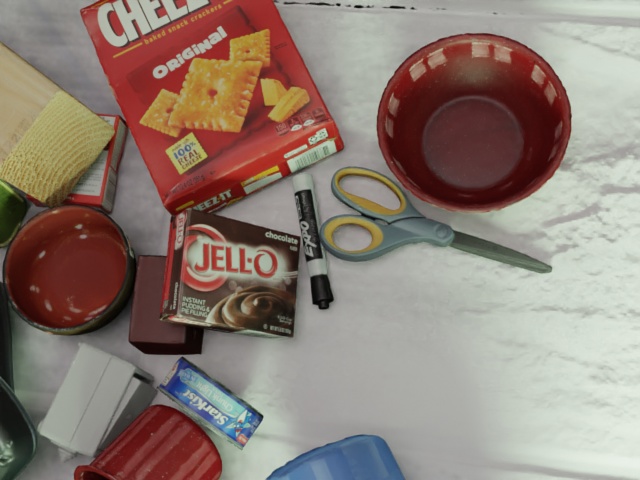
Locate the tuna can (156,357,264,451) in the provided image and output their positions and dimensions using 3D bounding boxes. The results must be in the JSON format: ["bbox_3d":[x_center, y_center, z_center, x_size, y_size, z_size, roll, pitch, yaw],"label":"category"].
[{"bbox_3d":[-0.088,0.131,0.861,0.086,0.086,0.033,33,79,15],"label":"tuna can"}]

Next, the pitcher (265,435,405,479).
[{"bbox_3d":[0.055,0.271,0.788,0.145,0.149,0.243,-30,68,14],"label":"pitcher"}]

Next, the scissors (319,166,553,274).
[{"bbox_3d":[0.086,0.007,0.903,0.202,0.016,0.096,33,69,15],"label":"scissors"}]

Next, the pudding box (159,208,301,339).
[{"bbox_3d":[-0.073,0.031,0.881,0.113,0.039,0.090,15,72,-35],"label":"pudding box"}]

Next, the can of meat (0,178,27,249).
[{"bbox_3d":[-0.314,-0.040,0.935,0.084,0.102,0.057,26,79,12],"label":"can of meat"}]

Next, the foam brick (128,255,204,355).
[{"bbox_3d":[-0.127,0.056,0.905,0.051,0.053,0.078,2,75,8],"label":"foam brick"}]

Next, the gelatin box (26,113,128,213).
[{"bbox_3d":[-0.219,-0.072,0.968,0.073,0.030,0.089,5,75,11],"label":"gelatin box"}]

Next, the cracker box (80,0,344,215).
[{"bbox_3d":[-0.098,-0.143,0.949,0.164,0.072,0.214,-26,71,0],"label":"cracker box"}]

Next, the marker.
[{"bbox_3d":[-0.006,0.001,0.921,0.020,0.020,0.121,-11,73,5],"label":"marker"}]

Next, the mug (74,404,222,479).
[{"bbox_3d":[-0.136,0.188,0.843,0.093,0.117,0.081,47,54,-3],"label":"mug"}]

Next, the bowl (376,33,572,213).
[{"bbox_3d":[0.130,-0.092,0.910,0.162,0.055,0.162,-2,74,7],"label":"bowl"}]

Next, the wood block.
[{"bbox_3d":[-0.291,-0.127,0.938,0.206,0.090,0.090,36,89,28],"label":"wood block"}]
